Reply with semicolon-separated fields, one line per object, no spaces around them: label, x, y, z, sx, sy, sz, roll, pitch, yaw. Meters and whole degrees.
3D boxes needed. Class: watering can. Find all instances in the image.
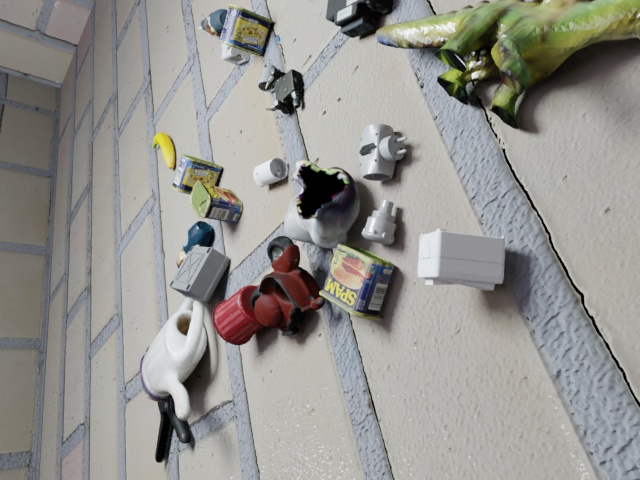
watering can;-0.315;0.270;1.109;0.220;0.103;0.356;-51;27;29

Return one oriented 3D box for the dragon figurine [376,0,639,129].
dragon figurine;0.239;-0.277;0.603;0.241;0.121;0.418;-48;46;9

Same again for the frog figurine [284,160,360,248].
frog figurine;0.003;-0.042;0.840;0.156;0.123;0.140;91;155;-58
